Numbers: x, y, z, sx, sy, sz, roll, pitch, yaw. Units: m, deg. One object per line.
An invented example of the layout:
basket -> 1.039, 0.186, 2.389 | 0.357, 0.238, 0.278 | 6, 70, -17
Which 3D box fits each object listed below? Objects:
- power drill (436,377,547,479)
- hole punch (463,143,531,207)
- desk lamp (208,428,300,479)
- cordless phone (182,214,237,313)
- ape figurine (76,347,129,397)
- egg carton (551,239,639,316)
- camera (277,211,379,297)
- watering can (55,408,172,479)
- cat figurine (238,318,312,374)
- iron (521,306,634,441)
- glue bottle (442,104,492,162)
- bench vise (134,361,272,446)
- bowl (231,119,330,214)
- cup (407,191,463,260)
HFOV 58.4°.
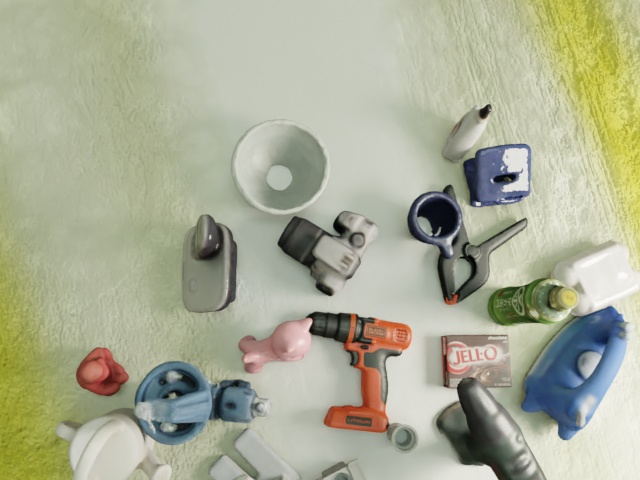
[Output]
power drill -> 0.254, 0.306, 0.878 | 0.076, 0.208, 0.229 | -34, 85, -10
hole punch -> 0.322, -0.113, 1.019 | 0.109, 0.091, 0.101 | -8, 81, -7
desk lamp -> -0.071, 0.394, 0.828 | 0.203, 0.213, 0.118 | 42, 79, 3
cordless phone -> -0.179, 0.037, 0.895 | 0.094, 0.185, 0.147 | -3, 80, -6
ape figurine -> -0.348, 0.207, 0.895 | 0.076, 0.092, 0.078 | -2, 80, -6
egg carton -> 0.488, 0.069, 1.015 | 0.150, 0.069, 0.107 | -23, 83, -9
camera -> 0.009, 0.003, 0.962 | 0.137, 0.100, 0.143 | 32, 79, 1
watering can -> -0.300, 0.306, 0.830 | 0.173, 0.194, 0.101 | 3, 80, -5
cat figurine -> -0.068, 0.170, 0.917 | 0.128, 0.117, 0.067 | -19, 82, -8
iron -> 0.452, 0.204, 0.950 | 0.118, 0.141, 0.258 | 36, 79, 2
glue bottle -> 0.260, -0.195, 0.986 | 0.037, 0.173, 0.078 | 23, 79, -1
bench vise -> -0.181, 0.231, 0.842 | 0.207, 0.219, 0.121 | -13, 81, -8
bowl -> -0.068, -0.119, 0.990 | 0.167, 0.074, 0.167 | 1, 80, -5
cup -> 0.194, -0.018, 0.988 | 0.092, 0.095, 0.118 | -20, 82, -9
